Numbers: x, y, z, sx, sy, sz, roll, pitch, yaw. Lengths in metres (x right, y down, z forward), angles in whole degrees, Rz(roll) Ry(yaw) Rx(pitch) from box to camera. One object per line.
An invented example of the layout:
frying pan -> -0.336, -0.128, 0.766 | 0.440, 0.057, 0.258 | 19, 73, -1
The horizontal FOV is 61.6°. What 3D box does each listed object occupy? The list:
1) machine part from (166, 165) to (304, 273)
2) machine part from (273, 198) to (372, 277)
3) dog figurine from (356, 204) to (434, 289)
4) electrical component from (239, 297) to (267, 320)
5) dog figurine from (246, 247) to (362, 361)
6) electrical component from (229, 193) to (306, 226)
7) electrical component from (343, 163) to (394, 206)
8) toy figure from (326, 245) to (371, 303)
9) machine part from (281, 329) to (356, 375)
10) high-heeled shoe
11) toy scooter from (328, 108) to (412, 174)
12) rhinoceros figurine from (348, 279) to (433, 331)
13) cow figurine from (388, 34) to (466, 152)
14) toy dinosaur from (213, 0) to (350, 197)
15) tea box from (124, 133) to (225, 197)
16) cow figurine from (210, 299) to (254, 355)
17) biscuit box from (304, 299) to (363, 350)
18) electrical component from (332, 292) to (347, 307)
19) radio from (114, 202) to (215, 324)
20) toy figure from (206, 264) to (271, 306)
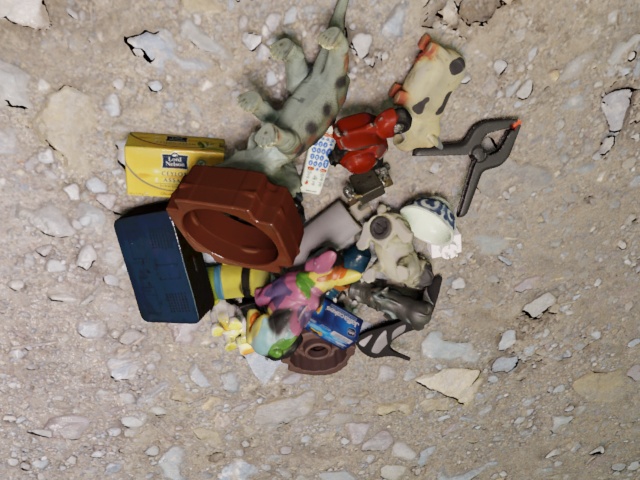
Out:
machine part -> -0.138, -0.034, 0.914 | 0.201, 0.087, 0.201 | 9, 151, 19
machine part -> -0.002, -0.003, 1.083 | 0.243, 0.079, 0.079 | -37, 121, 12
dog figurine -> 0.173, 0.018, 1.133 | 0.121, 0.190, 0.172 | 5, 90, 32
electrical component -> -0.133, 0.165, 1.160 | 0.048, 0.075, 0.119 | -17, 114, 7
dog figurine -> -0.029, 0.108, 1.001 | 0.108, 0.192, 0.219 | 39, 124, -24
electrical component -> -0.095, -0.053, 1.051 | 0.114, 0.058, 0.134 | 34, 112, -29
electrical component -> 0.093, -0.107, 1.029 | 0.102, 0.078, 0.045 | -22, 142, 8
toy figure -> 0.050, 0.075, 1.160 | 0.058, 0.064, 0.154 | -4, 140, -53
machine part -> -0.006, 0.248, 1.255 | 0.179, 0.056, 0.179 | -3, 132, -3
high-heeled shoe -> 0.182, 0.172, 1.258 | 0.145, 0.086, 0.248 | 24, 101, 12
toy scooter -> 0.066, -0.170, 0.942 | 0.135, 0.075, 0.184 | -12, 164, -26
rhinoceros figurine -> 0.153, 0.140, 1.177 | 0.191, 0.112, 0.073 | 20, 89, 19
cow figurine -> 0.191, -0.246, 0.958 | 0.127, 0.085, 0.194 | 22, 116, -15
toy dinosaur -> -0.025, -0.226, 0.905 | 0.405, 0.131, 0.192 | -51, 157, -2
tea box -> -0.257, -0.132, 0.965 | 0.170, 0.068, 0.098 | 2, 124, -9
cow figurine -> -0.189, 0.189, 1.185 | 0.068, 0.098, 0.167 | -22, 143, 1
biscuit box -> -0.008, 0.159, 1.160 | 0.202, 0.063, 0.059 | 30, 142, -8
electrical component -> 0.018, 0.147, 1.222 | 0.063, 0.021, 0.094 | 25, 120, -23
radio -> -0.296, 0.046, 1.027 | 0.131, 0.073, 0.229 | -4, 109, 16
toy figure -> -0.192, 0.088, 1.109 | 0.180, 0.089, 0.082 | -7, 132, -7
